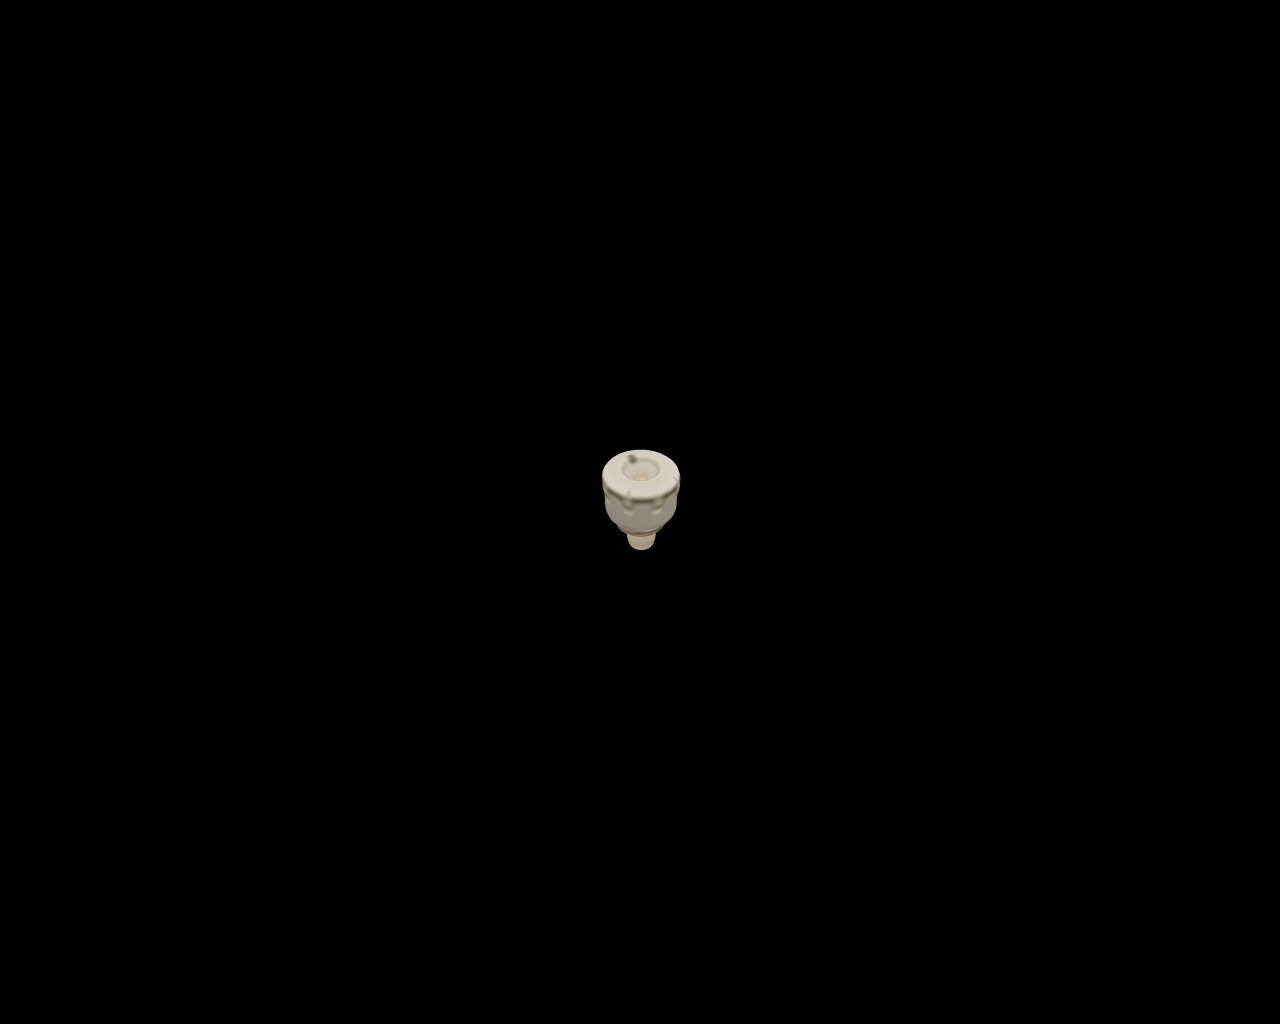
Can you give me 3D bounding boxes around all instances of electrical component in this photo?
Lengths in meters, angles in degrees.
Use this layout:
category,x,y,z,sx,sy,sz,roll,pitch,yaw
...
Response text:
category,x,y,z,sx,sy,sz,roll,pitch,yaw
electrical component,0.001,-0.003,0.650,0.048,0.062,0.048,0,40,0
